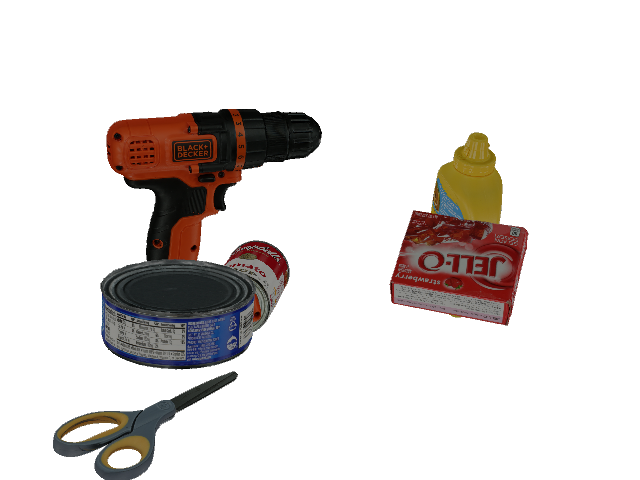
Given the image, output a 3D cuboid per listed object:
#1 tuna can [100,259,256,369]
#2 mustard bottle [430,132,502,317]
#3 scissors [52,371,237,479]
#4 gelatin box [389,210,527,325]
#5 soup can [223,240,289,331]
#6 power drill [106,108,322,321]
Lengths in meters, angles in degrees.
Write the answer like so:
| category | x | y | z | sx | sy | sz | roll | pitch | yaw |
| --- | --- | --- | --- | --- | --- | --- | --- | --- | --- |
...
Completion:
| category | x | y | z | sx | sy | sz | roll | pitch | yaw |
| --- | --- | --- | --- | --- | --- | --- | --- | --- | --- |
| tuna can | -0.079 | 0.040 | 0.597 | 0.086 | 0.034 | 0.086 | 3 | 18 | -1 |
| mustard bottle | 0.145 | -0.022 | 1.078 | 0.058 | 0.192 | 0.096 | -6 | 37 | -14 |
| scissors | -0.138 | 0.166 | 0.961 | 0.201 | 0.016 | 0.096 | -11 | 33 | -34 |
| gelatin box | 0.102 | 0.018 | 0.786 | 0.089 | 0.073 | 0.030 | 10 | -39 | 14 |
| soup can | -0.075 | 0.048 | 1.096 | 0.068 | 0.068 | 0.102 | 0 | 18 | 10 |
| power drill | -0.089 | -0.021 | 0.921 | 0.184 | 0.188 | 0.057 | -5 | 19 | -17 |
